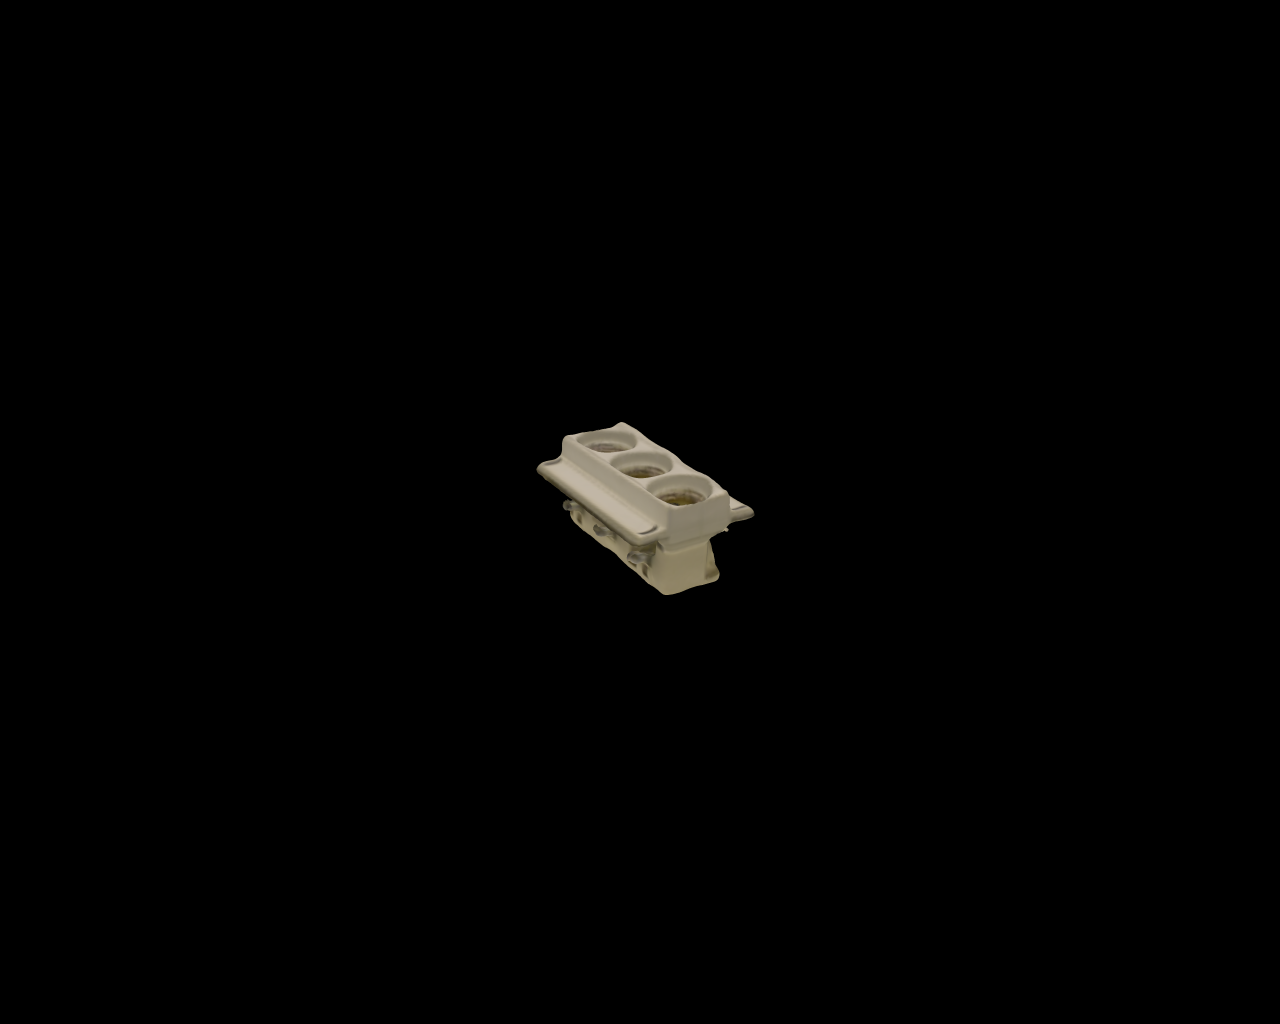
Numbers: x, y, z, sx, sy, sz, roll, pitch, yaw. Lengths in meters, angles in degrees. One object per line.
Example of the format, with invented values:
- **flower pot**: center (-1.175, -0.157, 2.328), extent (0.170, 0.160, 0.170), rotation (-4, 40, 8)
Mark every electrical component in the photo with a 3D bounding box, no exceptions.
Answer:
- **electrical component**: center (0.001, -0.003, 0.650), extent (0.079, 0.063, 0.121), rotation (-16, 31, -28)
